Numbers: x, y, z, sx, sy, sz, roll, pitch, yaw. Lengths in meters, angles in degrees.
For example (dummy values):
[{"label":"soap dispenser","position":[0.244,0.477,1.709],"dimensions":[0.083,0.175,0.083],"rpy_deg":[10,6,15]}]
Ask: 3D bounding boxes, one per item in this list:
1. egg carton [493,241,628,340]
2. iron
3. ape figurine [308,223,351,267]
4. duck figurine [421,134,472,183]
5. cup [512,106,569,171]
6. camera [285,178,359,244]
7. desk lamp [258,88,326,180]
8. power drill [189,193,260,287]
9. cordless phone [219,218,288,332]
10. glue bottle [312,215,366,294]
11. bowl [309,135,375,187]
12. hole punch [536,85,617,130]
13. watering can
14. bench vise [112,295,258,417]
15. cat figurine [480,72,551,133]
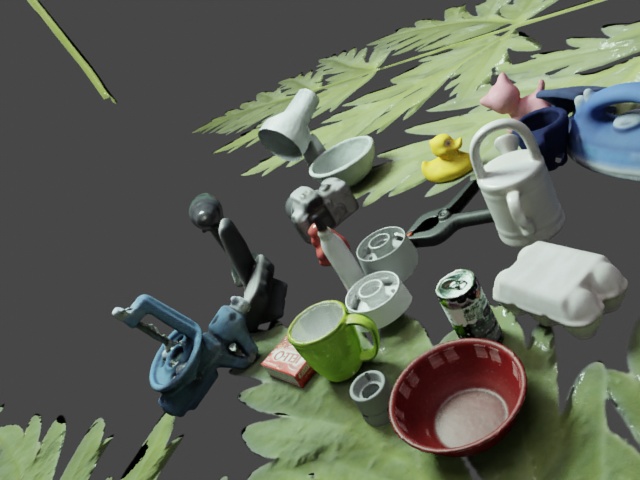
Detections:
[{"label":"egg carton","position":[0.297,0.060,0.718],"dimensions":[0.107,0.069,0.149],"rpy_deg":[-41,28,-19]},{"label":"iron","position":[0.467,-0.181,0.871],"dimensions":[0.119,0.142,0.257],"rpy_deg":[-40,28,-16]},{"label":"ape figurine","position":[0.010,0.004,1.085],"dimensions":[0.076,0.092,0.078],"rpy_deg":[-11,33,35]},{"label":"duck figurine","position":[0.246,-0.169,1.142],"dimensions":[0.104,0.086,0.077],"rpy_deg":[-17,30,26]},{"label":"cup","position":[0.384,-0.159,0.972],"dimensions":[0.091,0.095,0.118],"rpy_deg":[-15,31,29]},{"label":"camera","position":[-0.015,-0.079,1.243],"dimensions":[0.143,0.101,0.136],"rpy_deg":[-38,28,-14]},{"label":"desk lamp","position":[-0.030,-0.253,1.427],"dimensions":[0.117,0.214,0.203],"rpy_deg":[3,43,48]},{"label":"power drill","position":[-0.200,-0.009,1.193],"dimensions":[0.075,0.209,0.229],"rpy_deg":[-34,27,-4]},{"label":"cordless phone","position":[-0.142,0.061,1.041],"dimensions":[0.094,0.185,0.147],"rpy_deg":[-26,27,11]},{"label":"glue bottle","position":[0.031,0.027,0.932],"dimensions":[0.037,0.173,0.078],"rpy_deg":[-35,27,-6]},{"label":"bowl","position":[0.063,-0.170,1.346],"dimensions":[0.167,0.075,0.167],"rpy_deg":[-24,28,14]},{"label":"hole punch","position":[0.470,-0.258,1.056],"dimensions":[0.101,0.091,0.108],"rpy_deg":[-38,27,-13]},{"label":"watering can","position":[0.285,-0.096,0.856],"dimensions":[0.101,0.194,0.172],"rpy_deg":[-28,27,6]},{"label":"bench vise","position":[-0.220,0.150,0.931],"dimensions":[0.121,0.220,0.208],"rpy_deg":[-1,39,45]},{"label":"cat figurine","position":[0.393,-0.281,1.146],"dimensions":[0.127,0.118,0.067],"rpy_deg":[-11,33,35]}]
